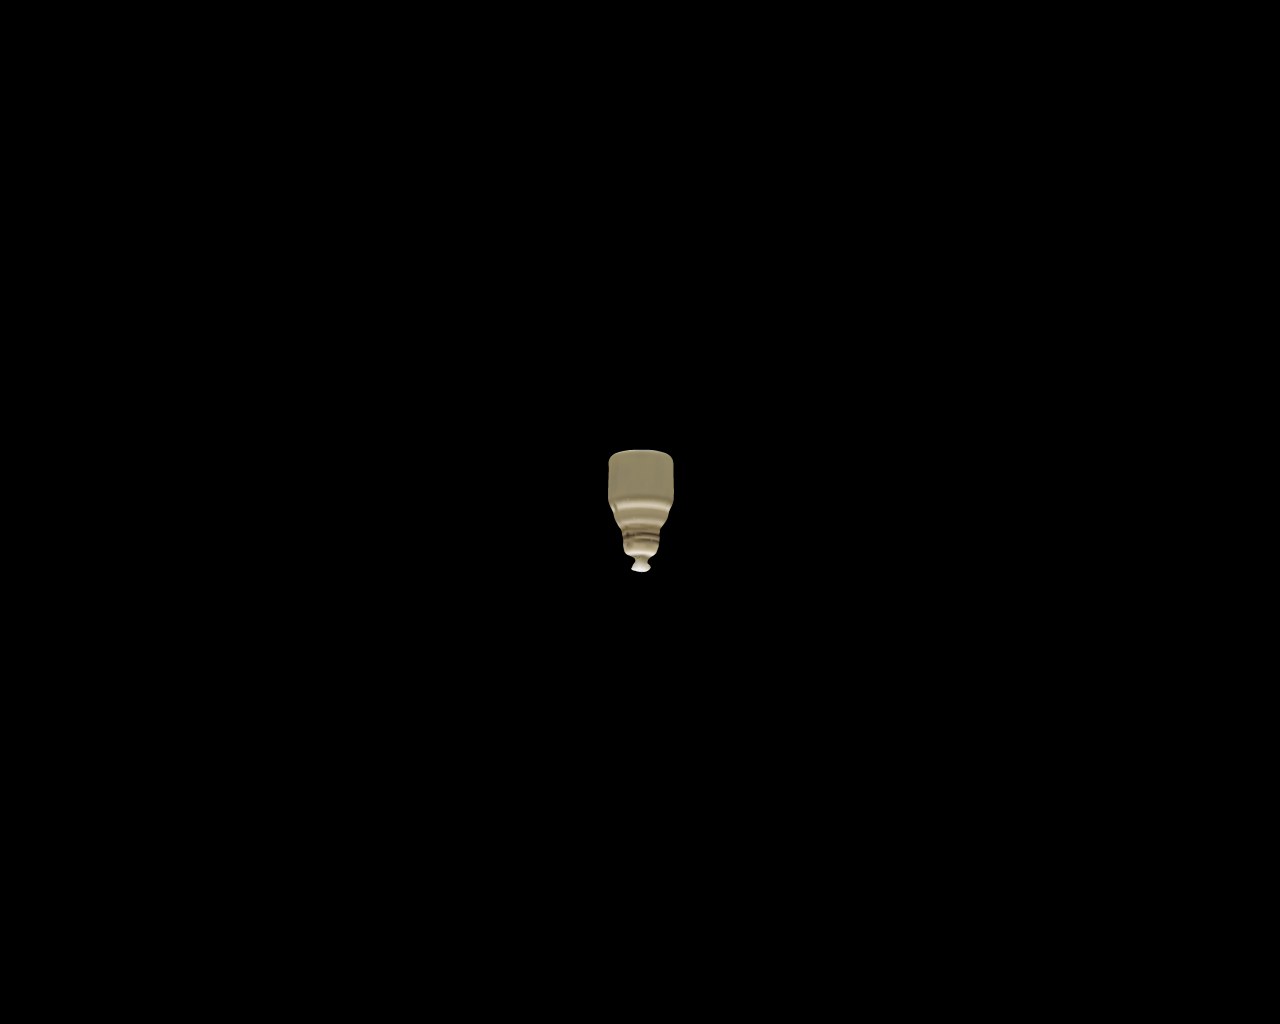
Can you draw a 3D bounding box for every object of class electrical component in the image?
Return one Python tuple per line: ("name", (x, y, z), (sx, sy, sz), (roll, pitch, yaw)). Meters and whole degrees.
("electrical component", (0.001, -0.003, 0.650), (0.040, 0.078, 0.040), (0, -11, 0))
